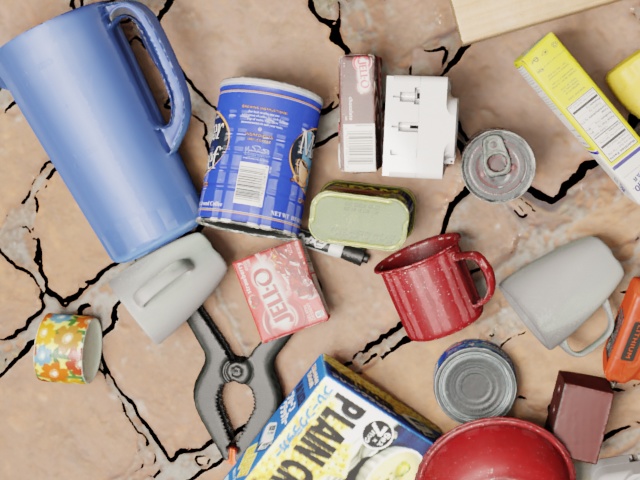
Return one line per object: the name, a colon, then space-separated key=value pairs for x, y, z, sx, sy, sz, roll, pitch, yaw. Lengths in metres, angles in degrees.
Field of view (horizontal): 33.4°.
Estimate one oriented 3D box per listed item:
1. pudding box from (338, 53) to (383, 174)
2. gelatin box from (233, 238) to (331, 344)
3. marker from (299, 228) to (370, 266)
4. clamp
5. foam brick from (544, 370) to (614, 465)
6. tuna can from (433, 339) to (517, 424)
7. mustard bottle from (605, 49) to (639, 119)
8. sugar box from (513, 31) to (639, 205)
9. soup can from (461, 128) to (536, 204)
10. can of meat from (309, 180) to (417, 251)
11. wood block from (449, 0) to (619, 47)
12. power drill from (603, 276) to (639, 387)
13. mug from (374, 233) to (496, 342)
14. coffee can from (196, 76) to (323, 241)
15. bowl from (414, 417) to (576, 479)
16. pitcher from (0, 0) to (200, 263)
pudding box: x=0.041 y=-0.124 z=1.041 sx=0.039 sy=0.090 sz=0.113 roll=2 pitch=99 yaw=9
gelatin box: x=-0.038 y=0.051 z=1.078 sx=0.073 sy=0.030 sz=0.089 roll=-20 pitch=86 yaw=7
marker: x=-0.007 y=0.001 z=1.100 sx=0.121 sy=0.020 sz=0.020 roll=18 pitch=100 yaw=5
clamp: x=-0.075 y=0.130 z=1.118 sx=0.164 sy=0.036 sz=0.210 roll=-3 pitch=94 yaw=9
foam brick: x=0.259 y=0.177 z=1.071 sx=0.051 sy=0.053 sz=0.078 roll=13 pitch=99 yaw=6
tuna can: x=0.158 y=0.146 z=1.091 sx=0.086 sy=0.033 sz=0.086 roll=1 pitch=98 yaw=7
mustard bottle: x=0.364 y=-0.107 z=1.016 sx=0.096 sy=0.058 sz=0.191 roll=-36 pitch=92 yaw=11
sugar box: x=0.257 y=-0.116 z=1.012 sx=0.048 sy=0.093 sz=0.176 roll=-42 pitch=91 yaw=11
soup can: x=0.169 y=-0.073 z=1.024 sx=0.068 sy=0.102 sz=0.068 roll=1 pitch=98 yaw=7
can of meat: x=0.042 y=-0.024 z=1.057 sx=0.102 sy=0.084 sz=0.057 roll=7 pitch=100 yaw=7
wood block: x=0.222 y=-0.254 z=0.999 sx=0.206 sy=0.090 sz=0.090 roll=-15 pitch=95 yaw=10
power drill: x=0.382 y=0.100 z=1.030 sx=0.188 sy=0.057 sz=0.184 roll=19 pitch=111 yaw=7
mug: x=0.120 y=0.045 z=1.050 sx=0.117 sy=0.093 sz=0.081 roll=-17 pitch=101 yaw=35
coffee can: x=-0.059 y=-0.077 z=1.039 sx=0.103 sy=0.103 sz=0.140 roll=9 pitch=85 yaw=6
bowl: x=0.174 y=0.255 z=1.039 sx=0.162 sy=0.055 sz=0.162 roll=0 pitch=112 yaw=1
pitcher: x=-0.204 y=-0.108 z=1.057 sx=0.144 sy=0.149 sz=0.243 roll=-30 pitch=98 yaw=-24
